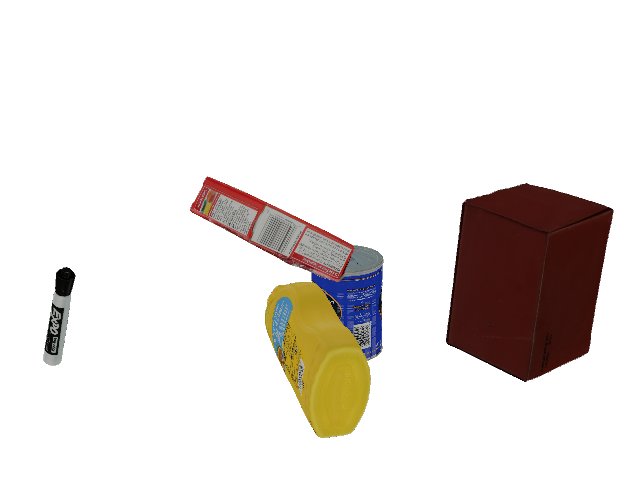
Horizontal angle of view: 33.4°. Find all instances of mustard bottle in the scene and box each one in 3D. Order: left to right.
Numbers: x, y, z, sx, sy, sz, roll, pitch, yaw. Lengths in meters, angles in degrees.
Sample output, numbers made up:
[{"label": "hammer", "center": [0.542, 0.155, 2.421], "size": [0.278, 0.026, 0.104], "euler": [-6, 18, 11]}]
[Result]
[{"label": "mustard bottle", "center": [-0.012, 0.094, 1.005], "size": [0.058, 0.096, 0.192], "euler": [-5, 27, -18]}]

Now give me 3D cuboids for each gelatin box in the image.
[{"label": "gelatin box", "center": [-0.032, -0.007, 0.716], "size": [0.089, 0.030, 0.073], "euler": [26, 0, -42]}]

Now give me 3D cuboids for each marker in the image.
[{"label": "marker", "center": [-0.263, 0.076, 1.076], "size": [0.020, 0.121, 0.020], "euler": [12, 34, -9]}]

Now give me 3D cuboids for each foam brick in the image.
[{"label": "foam brick", "center": [0.099, 0.018, 0.511], "size": [0.052, 0.078, 0.051], "euler": [-15, 29, -40]}]

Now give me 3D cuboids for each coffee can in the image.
[{"label": "coffee can", "center": [0.038, 0.089, 1.518], "size": [0.103, 0.140, 0.103], "euler": [-1, 21, 0]}]
